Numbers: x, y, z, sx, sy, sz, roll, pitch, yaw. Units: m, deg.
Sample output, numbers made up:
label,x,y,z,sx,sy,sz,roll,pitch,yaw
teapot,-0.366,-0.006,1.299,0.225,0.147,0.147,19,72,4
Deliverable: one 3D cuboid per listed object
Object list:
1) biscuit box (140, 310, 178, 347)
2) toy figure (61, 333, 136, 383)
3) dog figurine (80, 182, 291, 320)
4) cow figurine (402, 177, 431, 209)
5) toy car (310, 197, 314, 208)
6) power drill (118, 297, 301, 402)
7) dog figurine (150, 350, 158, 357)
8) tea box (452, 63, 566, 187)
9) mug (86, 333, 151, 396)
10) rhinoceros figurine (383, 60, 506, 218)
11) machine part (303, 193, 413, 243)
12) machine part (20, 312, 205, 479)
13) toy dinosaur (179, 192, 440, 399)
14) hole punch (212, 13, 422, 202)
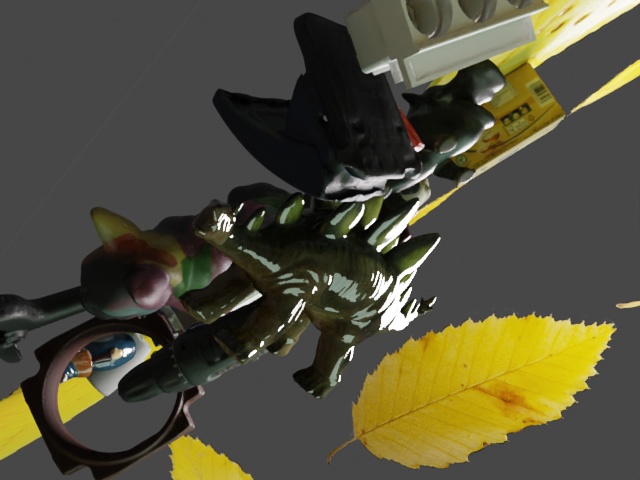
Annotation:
label,x,y,z,sx,sy,sz,roll,pitch,yaw
biscuit box,-0.208,0.116,0.949,0.202,0.063,0.059,-22,169,-44
toy figure,-0.362,0.184,0.835,0.064,0.058,0.154,-41,164,28
dog figurine,-0.112,0.009,0.500,0.191,0.108,0.219,-31,170,9
cow figurine,0.087,-0.043,0.830,0.195,0.127,0.085,-39,166,34
toy car,0.004,-0.010,0.654,0.073,0.056,0.202,109,-6,-57
power drill,-0.121,0.133,0.703,0.232,0.086,0.207,-28,166,10
dog figurine,-0.240,0.167,1.084,0.190,0.121,0.172,-56,-167,31
tea box,0.251,-0.165,0.785,0.170,0.098,0.068,-30,171,6
mug,-0.352,0.210,0.947,0.107,0.081,0.109,-38,168,-14
rhinoceros figurine,0.116,-0.109,0.572,0.190,0.112,0.073,-42,132,20
machine part,0.039,-0.005,0.748,0.179,0.179,0.056,-32,169,7
machine part,-0.279,0.205,0.737,0.201,0.201,0.087,-28,170,-18
toy dinosaur,0.025,0.046,0.514,0.198,0.105,0.470,-49,152,-1
hole punch,0.002,-0.077,0.376,0.092,0.115,0.142,-26,175,27
